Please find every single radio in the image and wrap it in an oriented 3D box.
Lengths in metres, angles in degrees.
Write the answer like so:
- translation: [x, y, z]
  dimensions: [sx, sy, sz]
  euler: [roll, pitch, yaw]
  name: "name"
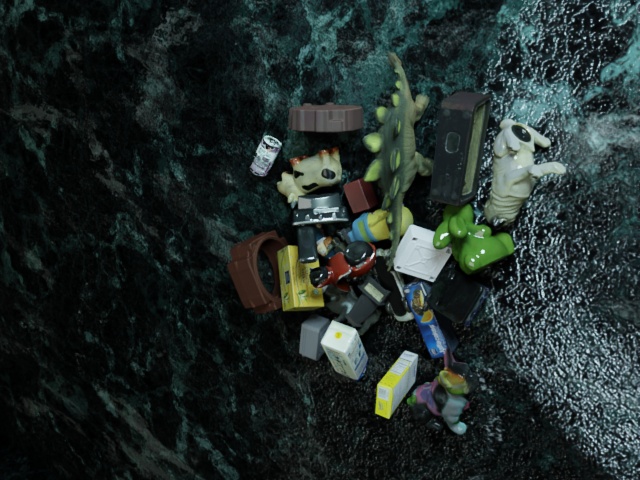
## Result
- translation: [0.298, -0.192, 1.144]
  dimensions: [0.073, 0.131, 0.229]
  euler: [14, 115, 29]
  name: "radio"

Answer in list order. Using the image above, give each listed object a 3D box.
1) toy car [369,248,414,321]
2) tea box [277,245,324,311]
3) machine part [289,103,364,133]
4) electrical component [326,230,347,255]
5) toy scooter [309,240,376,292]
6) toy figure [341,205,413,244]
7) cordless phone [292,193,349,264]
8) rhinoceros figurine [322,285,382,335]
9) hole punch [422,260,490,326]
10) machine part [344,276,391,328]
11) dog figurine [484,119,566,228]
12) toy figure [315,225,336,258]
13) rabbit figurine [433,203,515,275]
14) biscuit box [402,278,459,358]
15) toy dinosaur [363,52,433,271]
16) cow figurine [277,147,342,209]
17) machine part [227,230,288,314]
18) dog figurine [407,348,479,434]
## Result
- translation: [0.187, 0.114, 1.381]
  dimensions: [0.073, 0.056, 0.201]
  euler: [-20, 96, 43]
  name: "toy car"
- translation: [-0.054, 0.105, 1.456]
  dimensions: [0.068, 0.098, 0.169]
  euler: [-29, 65, 52]
  name: "tea box"
- translation: [0.015, -0.288, 1.264]
  dimensions: [0.180, 0.179, 0.056]
  euler: [10, 111, 29]
  name: "machine part"
- translation: [0.064, 0.030, 1.410]
  dimensions: [0.102, 0.078, 0.045]
  euler: [43, 132, -1]
  name: "electrical component"
- translation: [0.071, 0.079, 1.347]
  dimensions: [0.184, 0.135, 0.075]
  euler: [-31, 52, 9]
  name: "toy scooter"
- translation: [0.145, -0.033, 1.335]
  dimensions: [0.180, 0.082, 0.089]
  euler: [-27, 111, 29]
  name: "toy figure"
- translation: [0.004, -0.023, 1.344]
  dimensions: [0.147, 0.184, 0.088]
  euler: [-4, 141, -2]
  name: "cordless phone"
- translation: [0.074, 0.175, 1.463]
  dimensions: [0.190, 0.073, 0.112]
  euler: [30, 123, 19]
  name: "rhinoceros figurine"
- translation: [0.326, 0.133, 1.270]
  dimensions: [0.116, 0.092, 0.142]
  euler: [34, 99, 35]
  name: "hole punch"
- translation: [0.117, 0.164, 1.385]
  dimensions: [0.084, 0.039, 0.138]
  euler: [36, 111, 11]
  name: "machine part"
- translation: [0.391, -0.137, 1.139]
  dimensions: [0.190, 0.121, 0.172]
  euler: [126, 138, -52]
  name: "dog figurine"
- translation: [-0.003, -0.004, 1.455]
  dimensions: [0.154, 0.058, 0.064]
  euler: [54, 165, 2]
  name: "toy figure"
- translation: [0.321, -0.010, 1.205]
  dimensions: [0.121, 0.159, 0.170]
  euler: [-41, 69, 46]
  name: "rabbit figurine"
- translation: [0.279, 0.193, 1.348]
  dimensions: [0.059, 0.063, 0.202]
  euler: [-20, 97, 37]
  name: "biscuit box"
- translation: [0.169, -0.172, 1.193]
  dimensions: [0.105, 0.198, 0.470]
  euler: [4, 109, 34]
  name: "toy dinosaur"
- translation: [-0.029, -0.158, 1.396]
  dimensions: [0.195, 0.085, 0.127]
  euler: [-12, 95, 34]
  name: "cow figurine"
- translation: [-0.148, 0.087, 1.489]
  dimensions: [0.087, 0.201, 0.200]
  euler: [-16, 99, 33]
  name: "machine part"
- translation: [0.301, 0.369, 1.340]
  dimensions: [0.192, 0.108, 0.218]
  euler: [3, 128, 28]
  name: "dog figurine"
